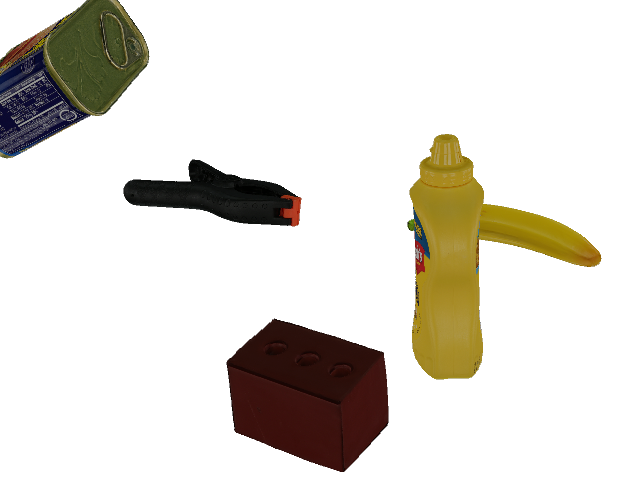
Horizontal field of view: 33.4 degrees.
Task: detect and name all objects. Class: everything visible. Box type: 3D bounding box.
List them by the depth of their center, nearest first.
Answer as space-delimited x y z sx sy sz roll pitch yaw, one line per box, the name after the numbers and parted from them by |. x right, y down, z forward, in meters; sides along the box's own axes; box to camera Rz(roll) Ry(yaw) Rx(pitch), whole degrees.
-0.007 0.088 0.613 0.078 0.051 0.052 14 33 28 | foam brick
-0.172 -0.106 0.691 0.084 0.057 0.102 -22 26 29 | can of meat
0.101 0.008 0.851 0.058 0.192 0.096 -2 25 3 | mustard bottle
-0.102 -0.043 1.031 0.172 0.039 0.120 15 28 36 | clamp
0.193 -0.007 1.103 0.198 0.037 0.069 10 36 20 | banana
